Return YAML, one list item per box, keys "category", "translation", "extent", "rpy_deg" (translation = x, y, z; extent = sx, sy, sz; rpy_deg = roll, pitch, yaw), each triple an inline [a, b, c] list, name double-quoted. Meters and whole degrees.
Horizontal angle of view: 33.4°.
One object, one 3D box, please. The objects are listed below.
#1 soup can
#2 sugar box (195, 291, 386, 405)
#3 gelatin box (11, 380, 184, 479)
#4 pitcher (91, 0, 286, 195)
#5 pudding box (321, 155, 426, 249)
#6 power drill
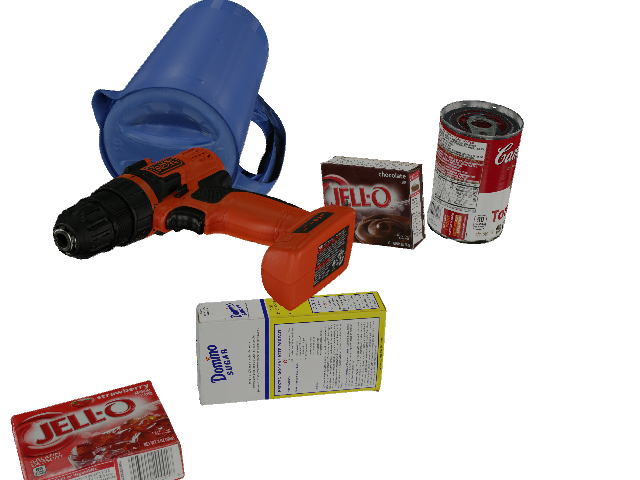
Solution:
- category: "soup can"
  translation: [0.127, -0.056, 0.890]
  extent: [0.068, 0.102, 0.068]
  rpy_deg: [4, 31, -2]
- category: "sugar box"
  translation: [-0.029, 0.101, 1.011]
  extent: [0.176, 0.093, 0.048]
  rpy_deg: [-2, 25, -8]
- category: "gelatin box"
  translation: [-0.133, 0.121, 0.632]
  extent: [0.089, 0.030, 0.073]
  rpy_deg: [-12, 26, -18]
- category: "pitcher"
  translation: [-0.115, -0.142, 1.072]
  extent: [0.145, 0.149, 0.242]
  rpy_deg: [-9, 33, 16]
- category: "pudding box"
  translation: [0.058, -0.043, 1.176]
  extent: [0.114, 0.090, 0.039]
  rpy_deg: [6, 24, 29]
- category: "power drill"
  translation: [-0.082, -0.010, 0.812]
  extent: [0.188, 0.057, 0.184]
  rpy_deg: [21, 32, 23]
